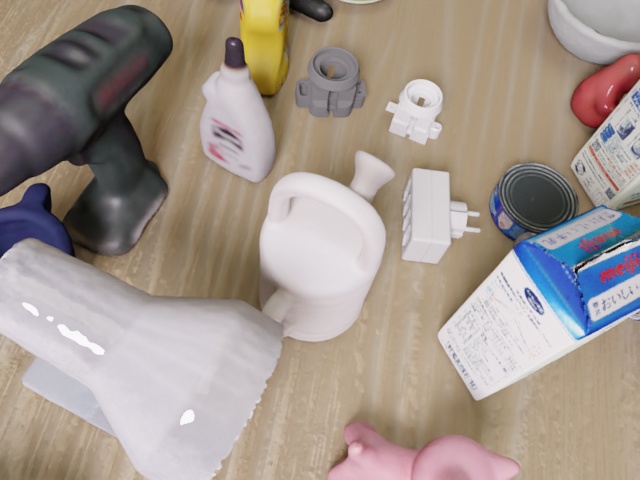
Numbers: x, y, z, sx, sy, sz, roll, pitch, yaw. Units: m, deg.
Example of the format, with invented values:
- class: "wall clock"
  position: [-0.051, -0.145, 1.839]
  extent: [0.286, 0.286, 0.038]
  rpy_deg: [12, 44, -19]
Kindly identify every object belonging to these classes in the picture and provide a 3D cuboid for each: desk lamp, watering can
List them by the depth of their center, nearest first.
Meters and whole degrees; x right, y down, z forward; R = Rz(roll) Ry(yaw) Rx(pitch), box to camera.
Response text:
- class: "desk lamp"
  position: [-0.132, 0.086, 0.400]
  extent: [0.203, 0.213, 0.118]
  rpy_deg: [24, 63, 6]
- class: "watering can"
  position: [0.002, 0.001, 0.470]
  extent: [0.101, 0.194, 0.173]
  rpy_deg: [11, 63, -1]

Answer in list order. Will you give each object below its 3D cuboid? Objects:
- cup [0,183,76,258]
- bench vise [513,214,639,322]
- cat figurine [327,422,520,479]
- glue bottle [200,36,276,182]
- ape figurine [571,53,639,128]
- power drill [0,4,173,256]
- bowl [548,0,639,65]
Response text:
- class: "cup"
  position: [-0.244, 0.019, 0.487]
  extent: [0.091, 0.095, 0.118]
  rpy_deg: [7, 63, -3]
- class: "bench vise"
  position: [0.281, 0.023, 0.477]
  extent: [0.207, 0.220, 0.121]
  rpy_deg: [-6, 64, -9]
- class: "cat figurine"
  position: [0.077, 0.176, 0.433]
  extent: [0.127, 0.118, 0.067]
  rpy_deg: [18, 63, 2]
- class: "glue bottle"
  position: [-0.078, -0.123, 0.534]
  extent: [0.078, 0.173, 0.037]
  rpy_deg: [26, 63, 7]
- class: "ape figurine"
  position: [0.339, -0.172, 0.654]
  extent: [0.076, 0.092, 0.078]
  rpy_deg: [33, 64, 10]
- class: "power drill"
  position: [-0.193, -0.074, 0.476]
  extent: [0.075, 0.208, 0.230]
  rpy_deg: [22, 63, 5]
- class: "bowl"
  position: [0.355, -0.277, 0.718]
  extent: [0.167, 0.075, 0.167]
  rpy_deg: [3, 63, -5]
